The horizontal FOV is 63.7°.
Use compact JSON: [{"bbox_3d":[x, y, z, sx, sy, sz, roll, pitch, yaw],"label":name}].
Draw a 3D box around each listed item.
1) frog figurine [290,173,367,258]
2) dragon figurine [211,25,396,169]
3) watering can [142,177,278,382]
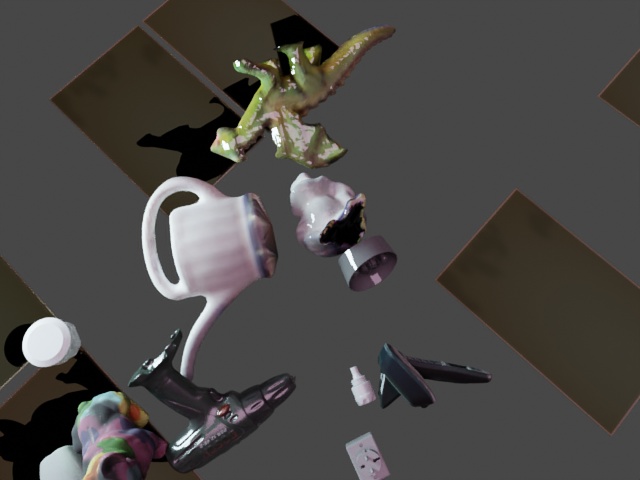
[{"bbox_3d":[0.003,-0.047,0.927,0.161,0.121,0.138,29,85,45],"label":"frog figurine"},{"bbox_3d":[-0.021,-0.256,0.988,0.410,0.122,0.242,-16,92,-1],"label":"dragon figurine"},{"bbox_3d":[-0.180,0.053,0.892,0.224,0.104,0.348,-13,88,-3],"label":"watering can"}]
